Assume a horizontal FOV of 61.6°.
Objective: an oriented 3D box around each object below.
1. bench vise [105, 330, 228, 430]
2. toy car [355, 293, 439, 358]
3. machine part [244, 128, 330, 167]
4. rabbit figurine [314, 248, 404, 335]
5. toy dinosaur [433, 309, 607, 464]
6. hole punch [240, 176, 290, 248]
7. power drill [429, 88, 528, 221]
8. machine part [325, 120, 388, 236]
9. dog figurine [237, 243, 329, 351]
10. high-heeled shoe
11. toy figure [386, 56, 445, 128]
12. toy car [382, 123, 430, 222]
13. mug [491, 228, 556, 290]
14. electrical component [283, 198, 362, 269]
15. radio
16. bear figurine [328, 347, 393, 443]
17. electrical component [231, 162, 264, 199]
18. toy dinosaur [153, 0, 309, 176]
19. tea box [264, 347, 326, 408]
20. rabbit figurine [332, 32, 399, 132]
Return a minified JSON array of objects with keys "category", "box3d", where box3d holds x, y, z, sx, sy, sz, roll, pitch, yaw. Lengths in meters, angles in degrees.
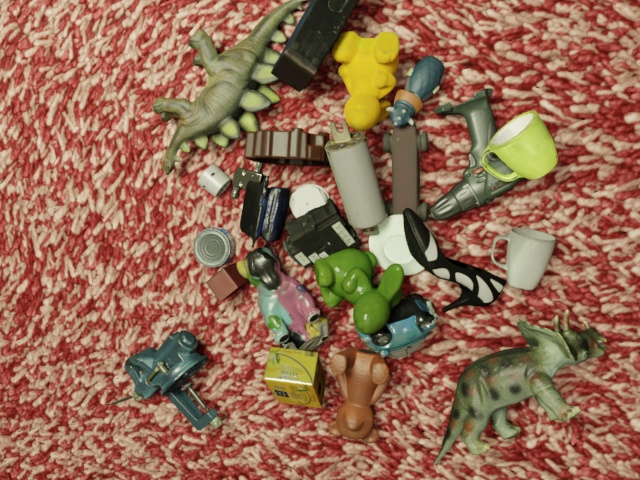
[{"category":"bench vise","box3d":[-0.305,0.317,1.146,0.223,0.129,0.241,-45,81,12]},{"category":"toy car","box3d":[0.154,0.178,1.065,0.162,0.109,0.102,-16,119,0]},{"category":"machine part","box3d":[-0.058,-0.175,1.032,0.179,0.179,0.056,3,93,10]},{"category":"rabbit figurine","box3d":[0.087,0.107,1.036,0.159,0.121,0.170,-18,49,-13]},{"category":"toy dinosaur","box3d":[0.348,0.279,1.027,0.405,0.131,0.192,-32,65,21]},{"category":"hole punch","box3d":[-0.099,-0.055,1.072,0.092,0.116,0.142,11,97,-22]},{"category":"power drill","box3d":[0.285,-0.166,1.014,0.232,0.086,0.207,-21,87,10]},{"category":"machine part","box3d":[0.069,-0.109,0.998,0.079,0.079,0.242,-14,120,11]},{"category":"dog figurine","box3d":[-0.083,0.113,1.097,0.108,0.191,0.219,-32,58,-6]},{"category":"high-heeled shoe","box3d":[0.258,0.027,1.013,0.145,0.086,0.248,-28,106,-7]},{"category":"toy figure","box3d":[0.181,-0.275,1.020,0.064,0.057,0.154,31,83,25]},{"category":"toy car","box3d":[0.169,-0.125,1.051,0.089,0.053,0.202,1,99,20]},{"category":"mug","box3d":[0.379,0.037,1.014,0.110,0.081,0.107,6,104,3]},{"category":"electrical component","box3d":[-0.002,-0.003,1.061,0.134,0.058,0.114,-30,132,9]},{"category":"radio","box3d":[0.002,-0.396,0.988,0.073,0.131,0.229,29,85,-15]},{"category":"bear figurine","box3d":[0.072,0.318,1.073,0.120,0.132,0.195,13,91,13]},{"category":"electrical component","box3d":[-0.152,-0.126,1.126,0.063,0.021,0.094,19,99,9]},{"category":"toy dinosaur","box3d":[-0.177,-0.321,1.078,0.198,0.105,0.471,33,97,-1]},{"category":"tea box","box3d":[-0.045,0.275,1.066,0.098,0.169,0.068,4,60,11]},{"category":"rabbit figurine","box3d":[0.081,-0.277,1.002,0.122,0.162,0.173,6,74,8]}]
